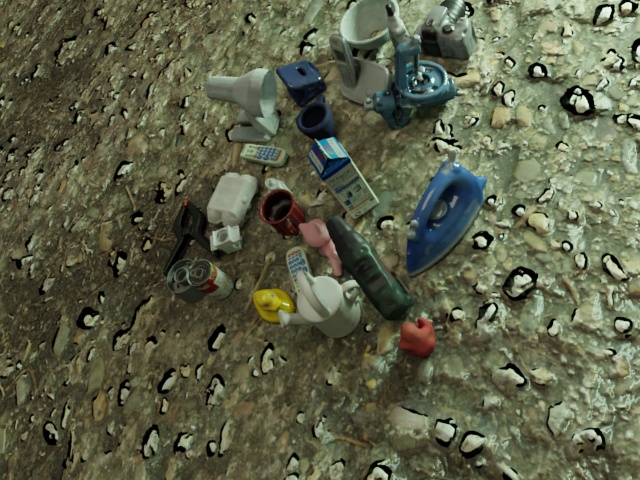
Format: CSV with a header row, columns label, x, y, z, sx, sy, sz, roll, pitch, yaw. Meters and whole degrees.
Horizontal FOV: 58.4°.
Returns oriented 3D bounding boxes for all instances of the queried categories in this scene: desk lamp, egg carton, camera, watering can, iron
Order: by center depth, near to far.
label,x,y,z,sx,sy,sz,roll,pitch,yaw
watering can,-0.002,0.130,1.161,0.173,0.195,0.100,-48,55,-3
iron,0.234,-0.056,1.174,0.118,0.142,0.258,26,78,34
camera,0.317,-0.531,1.402,0.142,0.101,0.137,21,75,33
egg carton,-0.221,-0.101,1.463,0.107,0.070,0.150,10,70,30
desk lamp,-0.186,-0.349,1.485,0.202,0.214,0.118,3,66,27

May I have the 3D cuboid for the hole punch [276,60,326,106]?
label,x,y,z,sx,sy,sz,roll,pitch,yaw
hole punch,-0.052,-0.436,1.539,0.101,0.091,0.108,-37,55,5

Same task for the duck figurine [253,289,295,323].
label,x,y,z,sx,sy,sz,roll,pitch,yaw
duck figurine,-0.115,0.137,1.279,0.104,0.086,0.077,23,77,33

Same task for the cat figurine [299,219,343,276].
label,x,y,z,sx,sy,sz,roll,pitch,yaw
cat figurine,0.012,0.005,1.266,0.067,0.118,0.127,-40,55,3

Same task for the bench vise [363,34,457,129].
label,x,y,z,sx,sy,sz,roll,pitch,yaw
bench vise,0.194,-0.351,1.297,0.207,0.220,0.121,-35,55,6

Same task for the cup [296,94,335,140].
label,x,y,z,sx,sy,sz,roll,pitch,yaw
cup,0.002,-0.295,1.438,0.091,0.095,0.118,5,67,28

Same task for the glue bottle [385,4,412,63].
label,x,y,z,sx,sy,sz,roll,pitch,yaw
glue bottle,0.193,-0.512,1.408,0.037,0.174,0.078,-36,55,6

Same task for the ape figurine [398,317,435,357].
label,x,y,z,sx,sy,sz,roll,pitch,yaw
ape figurine,0.182,0.185,1.106,0.078,0.092,0.076,-33,55,8

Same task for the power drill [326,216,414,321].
label,x,y,z,sx,sy,sz,roll,pitch,yaw
power drill,0.106,0.073,1.129,0.075,0.209,0.229,-38,55,4

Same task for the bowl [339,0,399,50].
label,x,y,z,sx,sy,sz,roll,pitch,yaw
bowl,0.139,-0.564,1.522,0.167,0.075,0.167,-11,61,21

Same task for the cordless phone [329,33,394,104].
label,x,y,z,sx,sy,sz,roll,pitch,yaw
cordless phone,0.095,-0.418,1.401,0.147,0.186,0.094,25,78,34
